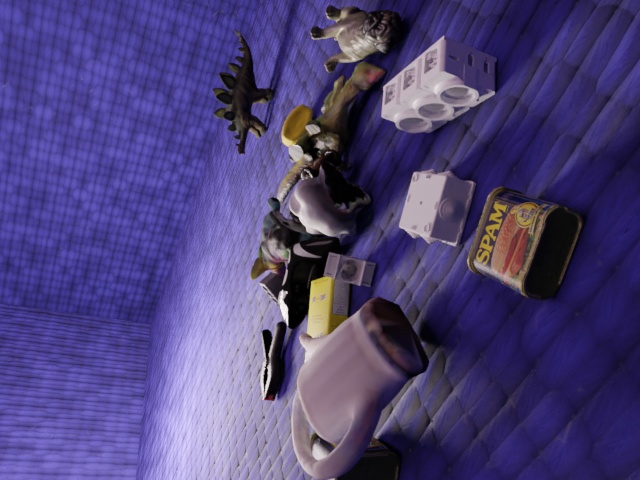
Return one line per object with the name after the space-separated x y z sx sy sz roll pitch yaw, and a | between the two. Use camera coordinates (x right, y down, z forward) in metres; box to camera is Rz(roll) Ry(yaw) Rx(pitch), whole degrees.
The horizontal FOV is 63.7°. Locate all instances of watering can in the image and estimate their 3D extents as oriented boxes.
0.036 0.169 0.734 0.223 0.103 0.353 -47 17 12 | watering can

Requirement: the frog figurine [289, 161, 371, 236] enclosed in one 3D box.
0.003 -0.048 0.960 0.156 0.137 0.126 -47 27 45 | frog figurine

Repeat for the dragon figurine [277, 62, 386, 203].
0.013 -0.249 1.148 0.404 0.121 0.248 -34 30 56 | dragon figurine
